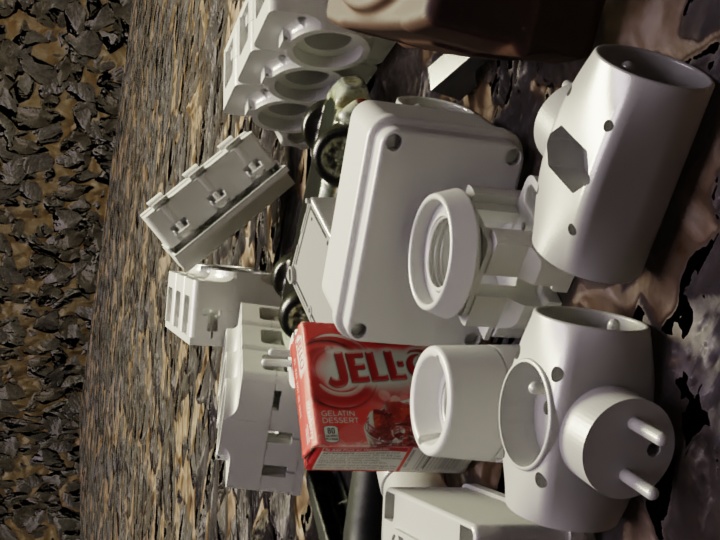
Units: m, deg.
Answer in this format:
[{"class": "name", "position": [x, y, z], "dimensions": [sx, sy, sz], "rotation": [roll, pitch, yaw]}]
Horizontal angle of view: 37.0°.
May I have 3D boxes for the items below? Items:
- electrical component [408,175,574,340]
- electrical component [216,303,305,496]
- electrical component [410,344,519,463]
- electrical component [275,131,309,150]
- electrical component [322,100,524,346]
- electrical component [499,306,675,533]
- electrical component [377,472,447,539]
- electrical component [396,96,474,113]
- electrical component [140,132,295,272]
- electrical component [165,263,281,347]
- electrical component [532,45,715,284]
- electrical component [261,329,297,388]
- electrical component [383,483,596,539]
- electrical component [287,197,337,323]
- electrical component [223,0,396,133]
[{"class": "electrical component", "position": [0.057, -0.006, 0.480], "dimensions": [0.058, 0.057, 0.078], "rotation": [-108, 28, -50]}, {"class": "electrical component", "position": [-0.073, 0.092, 0.811], "dimensions": [0.150, 0.062, 0.089], "rotation": [-110, 29, -71]}, {"class": "electrical component", "position": [0.053, 0.060, 0.491], "dimensions": [0.055, 0.047, 0.055], "rotation": [-176, 90, -72]}, {"class": "electrical component", "position": [-0.048, -0.131, 0.855], "dimensions": [0.043, 0.043, 0.062], "rotation": [121, 149, -54]}, {"class": "electrical component", "position": [0.029, -0.022, 0.535], "dimensions": [0.057, 0.078, 0.113], "rotation": [-122, 39, -66]}, {"class": "electrical component", "position": [0.087, 0.059, 0.392], "dimensions": [0.079, 0.044, 0.077], "rotation": [-149, 65, -70]}, {"class": "electrical component", "position": [0.028, 0.116, 0.568], "dimensions": [0.065, 0.044, 0.044], "rotation": [-104, 25, -55]}, {"class": "electrical component", "position": [0.029, -0.058, 0.599], "dimensions": [0.079, 0.043, 0.077], "rotation": [-123, 41, -62]}, {"class": "electrical component", "position": [-0.127, -0.063, 0.939], "dimensions": [0.063, 0.121, 0.079], "rotation": [52, 170, -16]}, {"class": "electrical component", "position": [-0.117, 0.029, 0.954], "dimensions": [0.150, 0.089, 0.061], "rotation": [-170, 85, -72]}, {"class": "electrical component", "position": [0.091, -0.047, 0.408], "dimensions": [0.079, 0.043, 0.077], "rotation": [-115, 34, -56]}, {"class": "electrical component", "position": [-0.024, 0.057, 0.682], "dimensions": [0.083, 0.076, 0.047], "rotation": [128, 143, -59]}, {"class": "electrical component", "position": [0.050, 0.154, 0.465], "dimensions": [0.109, 0.056, 0.108], "rotation": [172, 101, -72]}, {"class": "electrical component", "position": [0.000, 0.000, 0.632], "dimensions": [0.096, 0.061, 0.061], "rotation": [-118, 36, -46]}, {"class": "electrical component", "position": [-0.037, -0.156, 0.752], "dimensions": [0.150, 0.089, 0.061], "rotation": [136, 135, -64]}]
